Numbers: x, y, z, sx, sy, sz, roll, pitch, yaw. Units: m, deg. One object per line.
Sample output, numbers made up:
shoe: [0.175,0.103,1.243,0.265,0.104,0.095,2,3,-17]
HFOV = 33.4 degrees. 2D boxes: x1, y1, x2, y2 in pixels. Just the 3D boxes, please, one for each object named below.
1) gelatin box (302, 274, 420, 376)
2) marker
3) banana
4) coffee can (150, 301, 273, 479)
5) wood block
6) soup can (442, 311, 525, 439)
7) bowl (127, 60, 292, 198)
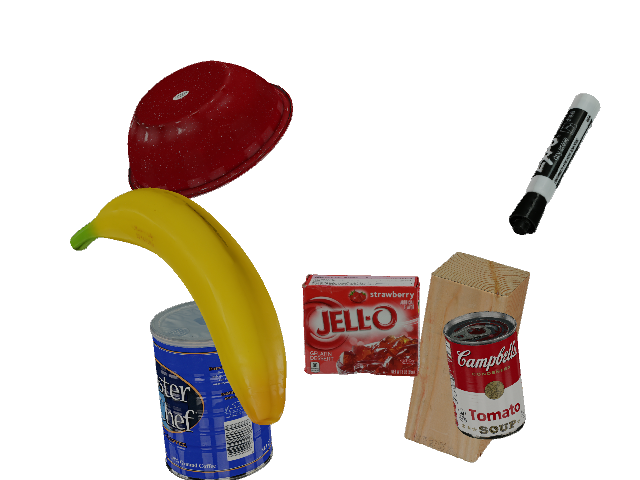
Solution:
gelatin box: [0.031,0.065,0.817,0.089,0.073,0.030,1,17,8]
marker: [0.157,-0.051,0.714,0.020,0.121,0.020,25,-28,14]
banana: [-0.071,0.021,0.597,0.037,0.070,0.198,5,25,-46]
coffee can: [-0.099,0.137,0.987,0.103,0.140,0.103,-3,18,1]
wood block: [0.165,0.131,1.207,0.090,0.206,0.090,17,23,23]
soup can: [0.154,0.126,1.003,0.068,0.102,0.068,-8,19,3]
bowl: [-0.108,-0.106,0.921,0.162,0.055,0.162,-19,37,15]
